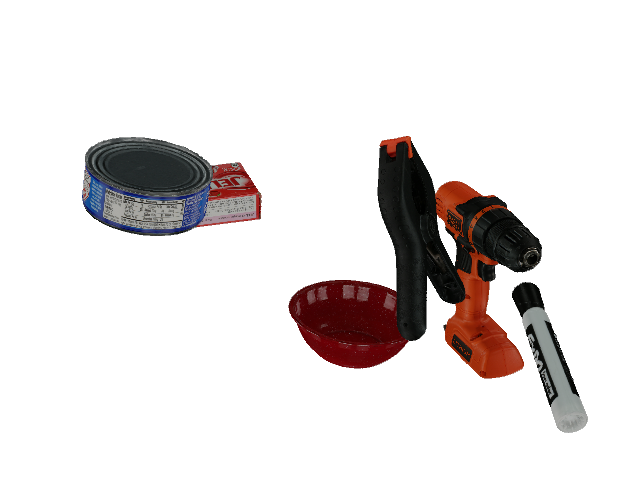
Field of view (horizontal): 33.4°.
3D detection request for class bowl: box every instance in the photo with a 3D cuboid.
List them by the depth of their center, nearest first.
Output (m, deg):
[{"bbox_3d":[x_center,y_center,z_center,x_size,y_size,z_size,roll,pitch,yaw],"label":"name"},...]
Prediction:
[{"bbox_3d":[0.040,0.107,1.288,0.162,0.055,0.162,4,25,-2],"label":"bowl"}]

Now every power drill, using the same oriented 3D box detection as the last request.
[{"bbox_3d":[0.176,0.046,1.116,0.057,0.188,0.184,-11,25,-15],"label":"power drill"}]

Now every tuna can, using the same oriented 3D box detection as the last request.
[{"bbox_3d":[-0.117,-0.037,0.721,0.086,0.034,0.086,10,27,-5],"label":"tuna can"}]

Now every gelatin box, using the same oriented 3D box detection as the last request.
[{"bbox_3d":[-0.106,-0.042,0.988,0.089,0.030,0.073,-8,29,-15],"label":"gelatin box"}]

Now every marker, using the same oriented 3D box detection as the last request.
[{"bbox_3d":[0.143,0.069,0.675,0.020,0.020,0.121,0,39,-7],"label":"marker"}]

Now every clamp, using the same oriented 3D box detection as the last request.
[{"bbox_3d":[0.079,0.000,0.919,0.039,0.171,0.120,-13,16,24],"label":"clamp"}]
